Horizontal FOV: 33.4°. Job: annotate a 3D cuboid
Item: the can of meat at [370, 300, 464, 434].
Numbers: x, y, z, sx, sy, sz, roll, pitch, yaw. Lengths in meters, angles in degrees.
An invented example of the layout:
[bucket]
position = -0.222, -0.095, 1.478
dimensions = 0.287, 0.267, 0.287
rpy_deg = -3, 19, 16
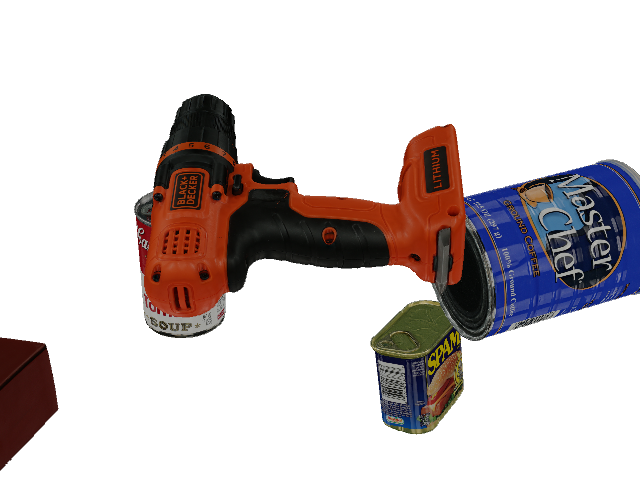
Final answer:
[can of meat]
position = 0.091, 0.114, 0.968
dimensions = 0.058, 0.084, 0.101
rpy_deg = 7, 26, 30

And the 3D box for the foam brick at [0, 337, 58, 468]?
[foam brick]
position = -0.212, 0.104, 0.677
dimensions = 0.053, 0.051, 0.078
rpy_deg = 6, 29, 22

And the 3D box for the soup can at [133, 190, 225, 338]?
[soup can]
position = -0.110, 0.017, 0.846
dimensions = 0.068, 0.102, 0.068
rpy_deg = 1, 29, 0

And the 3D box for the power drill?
[power drill]
position = -0.009, -0.030, 0.651
dimensions = 0.187, 0.057, 0.184
rpy_deg = -3, 44, 3

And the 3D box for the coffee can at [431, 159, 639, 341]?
[coffee can]
position = 0.160, 0.006, 0.774
dimensions = 0.140, 0.103, 0.103
rpy_deg = -14, 4, -16
